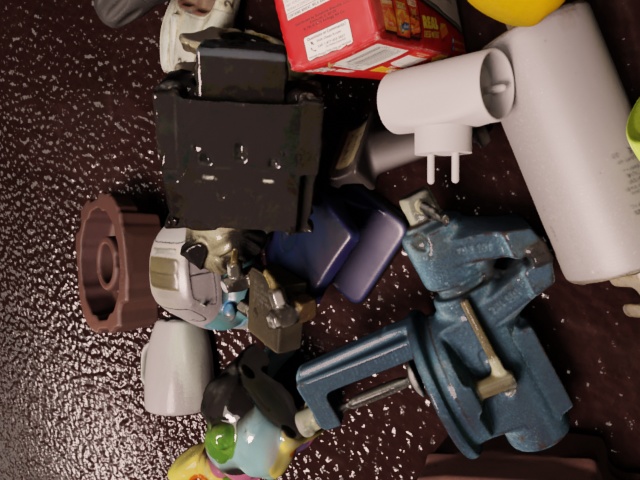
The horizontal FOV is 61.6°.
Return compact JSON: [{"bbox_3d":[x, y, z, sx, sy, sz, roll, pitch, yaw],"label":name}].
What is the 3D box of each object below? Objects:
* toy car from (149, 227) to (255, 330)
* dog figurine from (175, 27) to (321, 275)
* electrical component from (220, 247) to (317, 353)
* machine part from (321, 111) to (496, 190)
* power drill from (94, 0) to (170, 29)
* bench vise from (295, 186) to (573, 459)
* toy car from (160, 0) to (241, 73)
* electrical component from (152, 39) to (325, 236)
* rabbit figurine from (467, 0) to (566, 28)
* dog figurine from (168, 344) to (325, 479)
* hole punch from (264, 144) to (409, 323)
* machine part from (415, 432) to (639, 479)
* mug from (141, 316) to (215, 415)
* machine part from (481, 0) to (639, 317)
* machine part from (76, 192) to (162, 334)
[{"bbox_3d":[-0.126,0.029,0.567,0.109,0.103,0.161,7,108,32],"label":"toy car"},{"bbox_3d":[-0.082,-0.083,0.503,0.121,0.172,0.190,17,127,-1],"label":"dog figurine"},{"bbox_3d":[-0.046,0.051,0.451,0.102,0.045,0.078,33,119,46],"label":"electrical component"},{"bbox_3d":[0.068,-0.079,0.424,0.139,0.084,0.039,-12,128,29],"label":"machine part"},{"bbox_3d":[-0.139,-0.312,0.427,0.232,0.086,0.207,-18,95,28],"label":"power drill"},{"bbox_3d":[0.074,0.083,0.421,0.241,0.129,0.223,-28,107,16],"label":"bench vise"},{"bbox_3d":[-0.104,-0.245,0.509,0.074,0.056,0.201,31,118,24],"label":"toy car"},{"bbox_3d":[-0.056,-0.071,0.383,0.115,0.058,0.134,0,122,-5],"label":"electrical component"},{"bbox_3d":[0.109,-0.206,0.278,0.122,0.162,0.173,-128,45,-65],"label":"rabbit figurine"},{"bbox_3d":[-0.087,0.214,0.549,0.108,0.191,0.219,41,106,12],"label":"dog figurine"},{"bbox_3d":[-0.001,-0.001,0.485,0.116,0.092,0.142,42,125,22],"label":"hole punch"},{"bbox_3d":[0.177,0.262,0.432,0.202,0.087,0.201,-15,94,34],"label":"machine part"},{"bbox_3d":[-0.175,0.145,0.650,0.110,0.081,0.107,2,90,41],"label":"mug"},{"bbox_3d":[0.171,-0.061,0.357,0.079,0.079,0.243,-22,88,36],"label":"machine part"},{"bbox_3d":[-0.242,0.027,0.649,0.180,0.056,0.179,4,95,49],"label":"machine part"}]
